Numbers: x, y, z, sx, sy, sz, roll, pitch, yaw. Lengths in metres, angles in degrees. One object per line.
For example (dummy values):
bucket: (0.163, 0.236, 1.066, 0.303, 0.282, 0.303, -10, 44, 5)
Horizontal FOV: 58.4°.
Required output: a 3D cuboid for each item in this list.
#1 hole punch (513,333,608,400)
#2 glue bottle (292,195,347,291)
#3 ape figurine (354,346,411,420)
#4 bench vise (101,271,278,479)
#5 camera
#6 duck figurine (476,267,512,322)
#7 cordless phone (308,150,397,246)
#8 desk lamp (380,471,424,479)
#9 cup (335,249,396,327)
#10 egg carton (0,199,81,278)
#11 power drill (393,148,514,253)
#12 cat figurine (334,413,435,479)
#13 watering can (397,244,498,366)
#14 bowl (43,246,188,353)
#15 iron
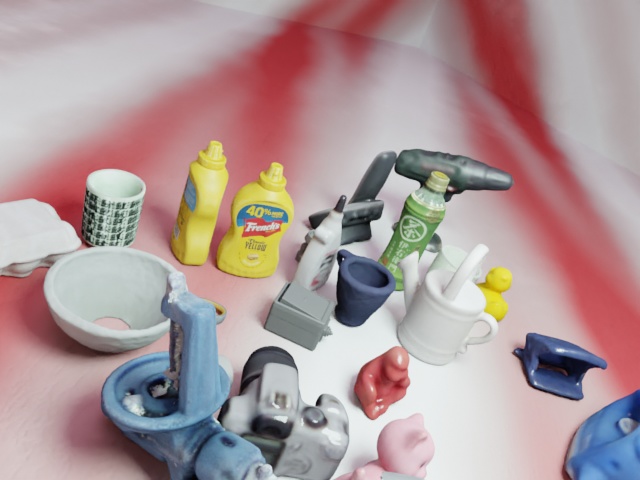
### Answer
hole punch: (0.390, 0.189, 0.934, 0.109, 0.091, 0.101, 17, 30, -8)
glue bottle: (0.008, 0.003, 0.907, 0.037, 0.173, 0.078, 33, 31, 19)
ape figurine: (0.088, 0.179, 0.753, 0.078, 0.092, 0.076, 10, 31, -19)
bench vise: (-0.111, 0.146, 0.547, 0.207, 0.220, 0.122, 25, 30, 7)
camera: (-0.040, 0.184, 0.652, 0.143, 0.101, 0.136, 15, 30, -11)
duck figurine: (0.322, 0.092, 1.054, 0.077, 0.086, 0.104, 20, 30, -2)
cordless phone: (0.069, -0.090, 1.087, 0.094, 0.185, 0.148, 38, 34, 27)
desk lamp: (0.105, 0.297, 0.448, 0.203, 0.213, 0.118, 22, 29, 0)
cup: (0.052, 0.078, 0.891, 0.092, 0.095, 0.117, -6, 40, -39)
egg carton: (-0.402, 0.001, 0.749, 0.107, 0.069, 0.151, 36, 33, 24)
power drill: (0.246, -0.084, 1.170, 0.229, 0.208, 0.076, 23, 30, 3)
cat figurine: (0.073, 0.241, 0.616, 0.128, 0.118, 0.067, -9, 41, -42)
watering can: (0.192, 0.085, 0.872, 0.173, 0.194, 0.101, 23, 30, 3)
bowl: (-0.252, 0.083, 0.706, 0.167, 0.075, 0.167, 16, 30, -9)
iron: (0.434, 0.264, 0.789, 0.118, 0.141, 0.259, 31, 31, 17)
